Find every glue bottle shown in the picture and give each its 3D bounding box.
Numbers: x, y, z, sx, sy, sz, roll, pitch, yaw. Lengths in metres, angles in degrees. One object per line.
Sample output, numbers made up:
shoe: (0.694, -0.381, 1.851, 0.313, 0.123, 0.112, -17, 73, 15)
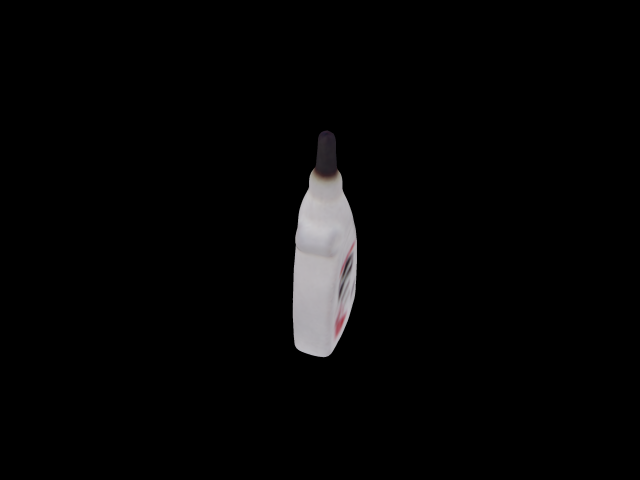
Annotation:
glue bottle: (0.004, 0.001, 0.400, 0.037, 0.173, 0.078, 10, 43, 11)
